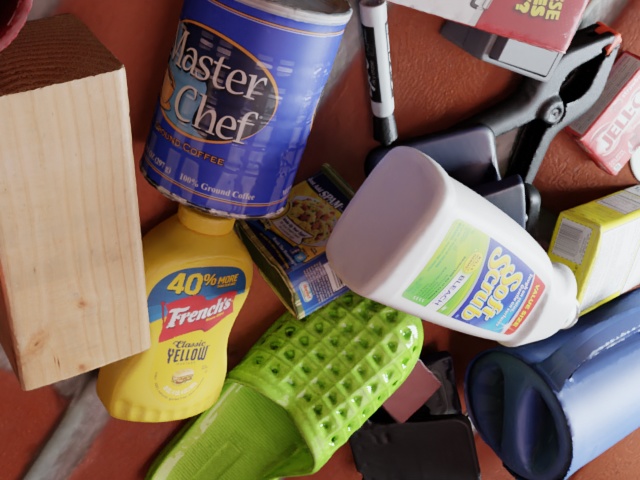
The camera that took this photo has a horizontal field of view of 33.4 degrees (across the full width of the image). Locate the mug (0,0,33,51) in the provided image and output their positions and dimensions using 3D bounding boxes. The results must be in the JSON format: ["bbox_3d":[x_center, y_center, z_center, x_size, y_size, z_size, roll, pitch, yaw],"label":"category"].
[{"bbox_3d":[-0.205,-0.156,0.550,0.093,0.082,0.117,-12,127,-28],"label":"mug"}]

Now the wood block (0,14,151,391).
[{"bbox_3d":[-0.168,-0.022,0.664,0.090,0.091,0.206,-17,128,-25],"label":"wood block"}]

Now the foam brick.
[{"bbox_3d":[0.057,0.108,0.921,0.051,0.078,0.053,-41,135,-1],"label":"foam brick"}]

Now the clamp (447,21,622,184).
[{"bbox_3d":[0.185,-0.103,0.889,0.171,0.039,0.120,-40,142,5],"label":"clamp"}]

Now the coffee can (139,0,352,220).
[{"bbox_3d":[-0.050,-0.098,0.683,0.102,0.103,0.140,2,119,-35],"label":"coffee can"}]

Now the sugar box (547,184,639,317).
[{"bbox_3d":[0.261,0.008,0.975,0.175,0.048,0.093,-17,127,-53],"label":"sugar box"}]

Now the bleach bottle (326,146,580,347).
[{"bbox_3d":[0.119,0.020,0.769,0.250,0.068,0.103,21,111,-45],"label":"bleach bottle"}]

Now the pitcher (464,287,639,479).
[{"bbox_3d":[0.267,0.118,0.994,0.242,0.149,0.145,-21,103,-30],"label":"pitcher"}]

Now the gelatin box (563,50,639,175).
[{"bbox_3d":[0.265,-0.111,0.943,0.089,0.030,0.073,-51,134,6],"label":"gelatin box"}]

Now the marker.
[{"bbox_3d":[0.044,-0.122,0.790,0.020,0.020,0.121,-24,131,-19],"label":"marker"}]

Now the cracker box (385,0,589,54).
[{"bbox_3d":[0.082,-0.227,0.666,0.213,0.072,0.164,12,115,-19],"label":"cracker box"}]

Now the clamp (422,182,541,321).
[{"bbox_3d":[0.174,0.035,0.967,0.165,0.036,0.209,-47,139,18],"label":"clamp"}]

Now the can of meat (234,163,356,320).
[{"bbox_3d":[-0.005,0.001,0.786,0.084,0.102,0.057,-29,132,-12],"label":"can of meat"}]

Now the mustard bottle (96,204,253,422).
[{"bbox_3d":[-0.099,0.041,0.779,0.096,0.058,0.192,0,120,-34],"label":"mustard bottle"}]
